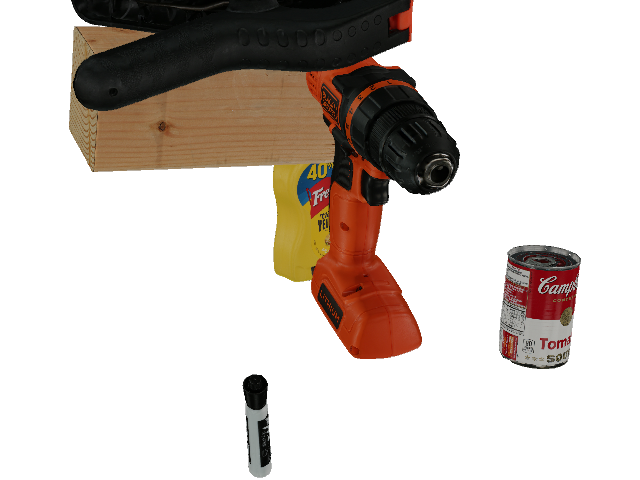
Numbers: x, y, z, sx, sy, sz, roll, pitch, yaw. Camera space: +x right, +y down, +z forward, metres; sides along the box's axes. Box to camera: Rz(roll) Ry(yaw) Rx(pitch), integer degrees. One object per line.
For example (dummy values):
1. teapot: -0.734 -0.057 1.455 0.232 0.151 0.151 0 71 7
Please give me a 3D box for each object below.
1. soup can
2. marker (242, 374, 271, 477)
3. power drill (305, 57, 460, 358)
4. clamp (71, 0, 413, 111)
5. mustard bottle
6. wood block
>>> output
1. soup can: 0.207 0.063 1.013 0.068 0.102 0.068 2 17 -1
2. marker: -0.049 0.145 0.834 0.020 0.020 0.121 0 -44 -1
3. power drill: 0.037 -0.019 0.695 0.057 0.188 0.184 -7 30 -15
4. clamp: -0.038 -0.097 0.501 0.171 0.039 0.120 -4 40 -1
5. mustard bottle: -0.007 -0.058 1.124 0.096 0.192 0.058 -21 31 -39
6. wood block: -0.090 -0.117 0.868 0.205 0.091 0.090 -4 31 -25
